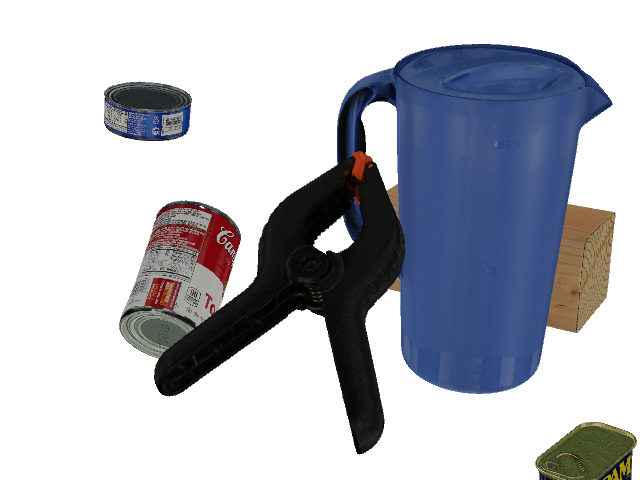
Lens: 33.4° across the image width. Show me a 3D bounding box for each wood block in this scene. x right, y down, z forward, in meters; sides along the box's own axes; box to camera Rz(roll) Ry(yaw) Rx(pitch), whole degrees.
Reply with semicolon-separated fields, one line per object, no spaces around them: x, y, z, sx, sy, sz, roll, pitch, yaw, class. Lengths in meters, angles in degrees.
0.158;0.008;1.000;0.206;0.090;0.090;12;24;29;wood block

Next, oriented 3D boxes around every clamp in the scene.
0.005;0.030;0.556;0.120;0.171;0.039;24;-26;17;clamp

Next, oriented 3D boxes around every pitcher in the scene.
0.106;-0.015;0.782;0.144;0.243;0.149;-19;32;-35;pitcher

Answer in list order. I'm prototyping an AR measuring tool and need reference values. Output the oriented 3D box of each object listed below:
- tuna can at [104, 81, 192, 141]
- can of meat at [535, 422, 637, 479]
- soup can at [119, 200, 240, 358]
-0.171;-0.128;1.057;0.086;0.034;0.086;6;25;-3;tuna can
0.236;0.223;0.947;0.058;0.084;0.101;14;26;41;can of meat
-0.104;0.030;0.797;0.068;0.102;0.068;9;-37;7;soup can
